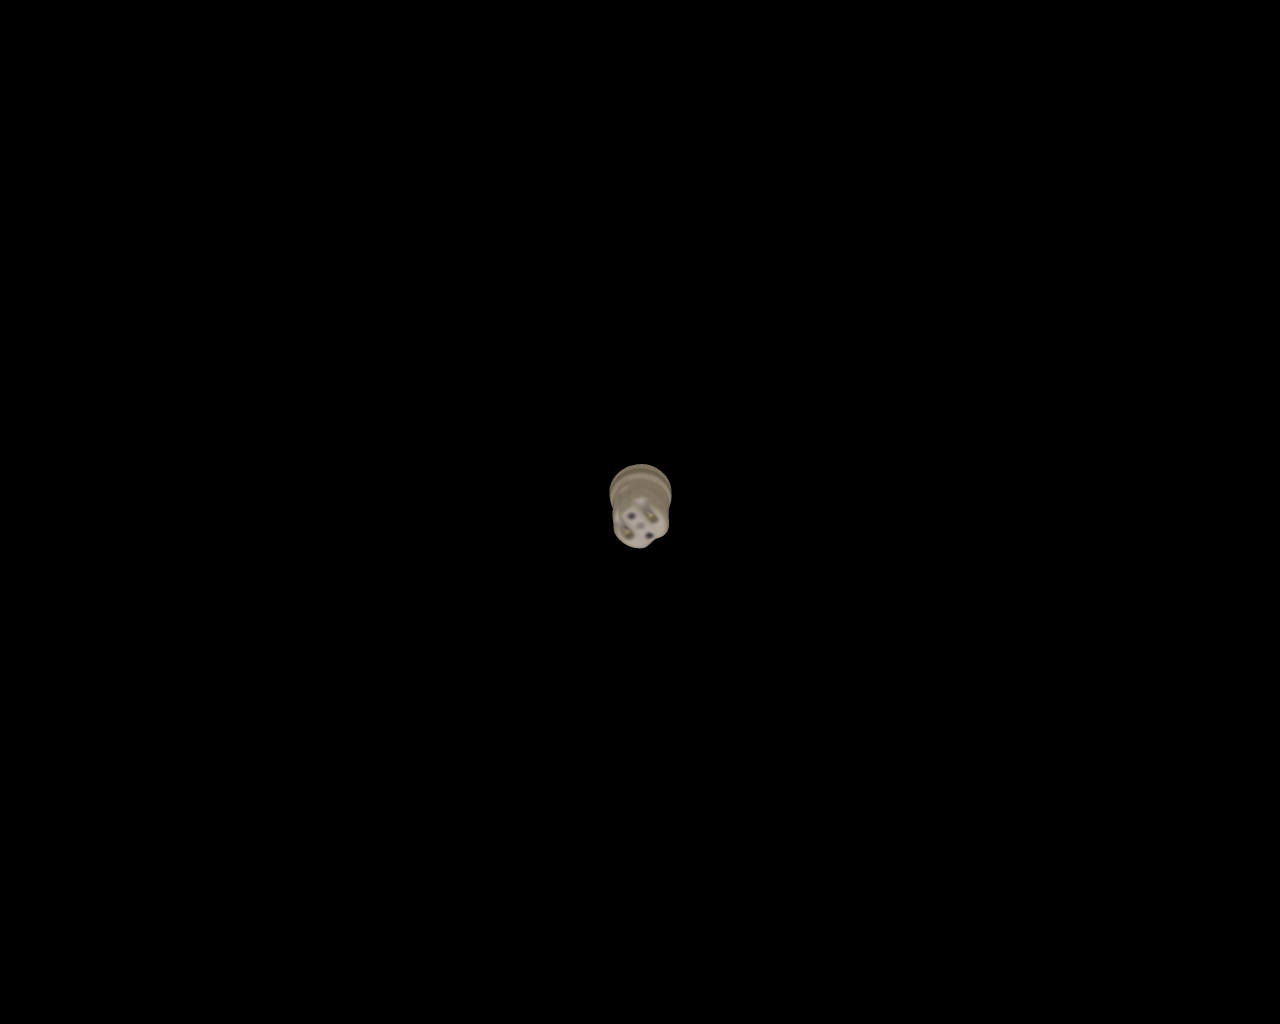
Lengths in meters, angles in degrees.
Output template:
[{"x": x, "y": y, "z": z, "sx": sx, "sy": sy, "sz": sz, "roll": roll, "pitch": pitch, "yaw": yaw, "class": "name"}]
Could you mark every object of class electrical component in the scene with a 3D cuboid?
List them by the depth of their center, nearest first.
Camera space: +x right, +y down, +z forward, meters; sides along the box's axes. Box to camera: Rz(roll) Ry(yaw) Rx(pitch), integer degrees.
[{"x": 0.001, "y": -0.003, "z": 0.650, "sx": 0.040, "sy": 0.040, "sz": 0.046, "roll": 0, "pitch": 31, "yaw": 0, "class": "electrical component"}]
